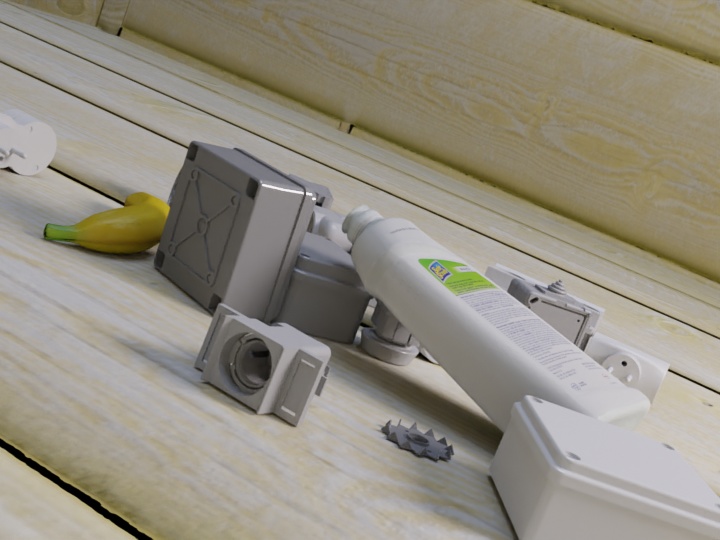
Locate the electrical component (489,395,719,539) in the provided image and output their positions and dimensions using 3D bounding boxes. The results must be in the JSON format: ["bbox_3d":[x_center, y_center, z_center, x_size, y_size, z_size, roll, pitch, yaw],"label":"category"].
[{"bbox_3d":[0.140,0.128,0.617,0.109,0.056,0.108,20,10,-7],"label":"electrical component"}]

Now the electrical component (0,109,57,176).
[{"bbox_3d":[-0.323,-0.113,0.945,0.074,0.052,0.138,28,12,31],"label":"electrical component"}]

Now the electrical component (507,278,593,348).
[{"bbox_3d":[0.153,0.050,0.931,0.062,0.096,0.061,18,10,-13],"label":"electrical component"}]

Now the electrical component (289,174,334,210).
[{"bbox_3d":[-0.066,-0.070,1.225,0.050,0.055,0.089,19,11,-10],"label":"electrical component"}]

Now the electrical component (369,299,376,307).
[{"bbox_3d":[0.038,0.011,1.019,0.089,0.055,0.050,23,10,10],"label":"electrical component"}]

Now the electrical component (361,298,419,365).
[{"bbox_3d":[0.029,0.041,0.844,0.048,0.055,0.066,18,11,-16],"label":"electrical component"}]

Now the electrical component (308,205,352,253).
[{"bbox_3d":[-0.031,-0.028,1.085,0.059,0.053,0.095,17,11,-23],"label":"electrical component"}]

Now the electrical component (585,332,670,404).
[{"bbox_3d":[0.252,0.097,1.036,0.077,0.044,0.079,24,11,16],"label":"electrical component"}]

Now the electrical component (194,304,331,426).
[{"bbox_3d":[-0.054,0.056,0.645,0.081,0.042,0.064,27,8,26],"label":"electrical component"}]

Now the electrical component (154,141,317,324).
[{"bbox_3d":[-0.097,-0.030,0.813,0.056,0.108,0.109,8,16,-41],"label":"electrical component"}]

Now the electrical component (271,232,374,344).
[{"bbox_3d":[-0.045,0.007,0.868,0.078,0.057,0.113,16,12,-28],"label":"electrical component"}]

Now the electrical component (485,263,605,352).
[{"bbox_3d":[0.179,0.046,1.100,0.121,0.063,0.079,24,11,16],"label":"electrical component"}]

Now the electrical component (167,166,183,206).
[{"bbox_3d":[-0.159,-0.073,1.063,0.047,0.055,0.055,21,10,-20],"label":"electrical component"}]

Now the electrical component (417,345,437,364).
[{"bbox_3d":[0.044,0.038,0.904,0.079,0.044,0.077,28,6,-27],"label":"electrical component"}]
